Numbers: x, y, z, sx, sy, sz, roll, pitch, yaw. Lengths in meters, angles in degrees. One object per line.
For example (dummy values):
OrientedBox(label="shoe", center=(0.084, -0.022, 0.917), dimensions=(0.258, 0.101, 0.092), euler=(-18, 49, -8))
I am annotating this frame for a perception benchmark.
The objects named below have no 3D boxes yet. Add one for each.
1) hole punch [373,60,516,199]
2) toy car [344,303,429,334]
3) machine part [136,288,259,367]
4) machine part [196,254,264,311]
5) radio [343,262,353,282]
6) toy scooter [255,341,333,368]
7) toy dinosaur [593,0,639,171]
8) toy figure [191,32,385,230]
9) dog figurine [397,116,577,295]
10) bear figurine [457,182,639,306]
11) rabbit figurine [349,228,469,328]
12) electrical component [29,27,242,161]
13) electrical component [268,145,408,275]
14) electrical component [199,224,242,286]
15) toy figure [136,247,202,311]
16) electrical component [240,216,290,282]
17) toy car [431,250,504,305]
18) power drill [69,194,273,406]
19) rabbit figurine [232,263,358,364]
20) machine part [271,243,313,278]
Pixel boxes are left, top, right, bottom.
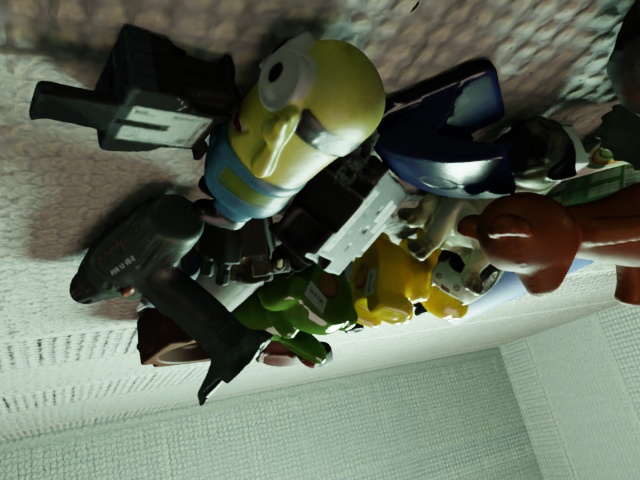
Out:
OrientedBox(label="hole punch", center=(0.112, -0.080, 0.477), dimensions=(0.116, 0.092, 0.142), euler=(-17, 164, 20))
OrientedBox(label="toy car", center=(0.118, 0.114, 1.012), dimensions=(0.202, 0.089, 0.053), euler=(-15, 161, 8))
OrientedBox(label="machine part", center=(-0.187, 0.143, 0.892), dimensions=(0.201, 0.087, 0.201), euler=(3, 154, -36))
OrientedBox(label="machine part", center=(-0.122, 0.049, 0.689), dimensions=(0.079, 0.079, 0.243), euler=(-2, 157, -29))
OrientedBox(label="radio", center=(0.014, 0.093, 0.904), dimensions=(0.131, 0.073, 0.229), euler=(-19, 161, 17))
OrientedBox(label="toy scooter", center=(-0.067, 0.188, 1.008), dimensions=(0.135, 0.075, 0.184), euler=(-6, -158, -21))
OrientedBox(label="toy dinosaur", center=(0.293, -0.137, 0.408), dimensions=(0.192, 0.131, 0.404), euler=(-27, 151, 32))
OrientedBox(label="toy figure", center=(-0.029, -0.073, 0.397), dimensions=(0.089, 0.082, 0.180), euler=(1, 149, -37))
OrientedBox(label="dog figurine", center=(0.193, -0.059, 0.604), dimensions=(0.121, 0.172, 0.190), euler=(28, 115, -17))
OrientedBox(label="bear figurine", center=(0.232, 0.013, 0.473), dimensions=(0.196, 0.131, 0.120), euler=(-11, -179, -9))
OrientedBox(label="rabbit figurine", center=(0.134, 0.060, 0.772), dimensions=(0.173, 0.162, 0.122), euler=(16, 150, -14))
OrientedBox(label="electrical component", center=(-0.119, -0.091, 0.345), dimensions=(0.119, 0.048, 0.075), euler=(1, 155, -34))
OrientedBox(label="electrical component", center=(0.024, -0.026, 0.524), dimensions=(0.115, 0.058, 0.134), euler=(-47, 162, 5))
OrientedBox(label="electrical component", center=(-0.108, -0.001, 0.578), dimensions=(0.021, 0.094, 0.063), euler=(-1, -165, -40))
OrientedBox(label="toy figure", center=(-0.192, 0.047, 0.669), dimensions=(0.064, 0.058, 0.154), euler=(7, 157, -32))
OrientedBox(label="electrical component", center=(-0.055, -0.008, 0.549), dimensions=(0.045, 0.102, 0.078), euler=(-6, 177, 6))
OrientedBox(label="toy car", center=(0.231, 0.012, 0.729), dimensions=(0.202, 0.074, 0.056), euler=(-34, 142, -30))
OrientedBox(label="power drill", center=(-0.160, 0.070, 0.569), dimensions=(0.232, 0.207, 0.086), euler=(-41, 176, 39))
OrientedBox(label="rabbit figurine", center=(-0.040, 0.092, 0.745), dimensions=(0.170, 0.121, 0.159), euler=(-24, 125, 37))
OrientedBox(label="machine part", center=(-0.001, -0.002, 0.634), dimensions=(0.084, 0.039, 0.139), euler=(-22, -172, 41))
